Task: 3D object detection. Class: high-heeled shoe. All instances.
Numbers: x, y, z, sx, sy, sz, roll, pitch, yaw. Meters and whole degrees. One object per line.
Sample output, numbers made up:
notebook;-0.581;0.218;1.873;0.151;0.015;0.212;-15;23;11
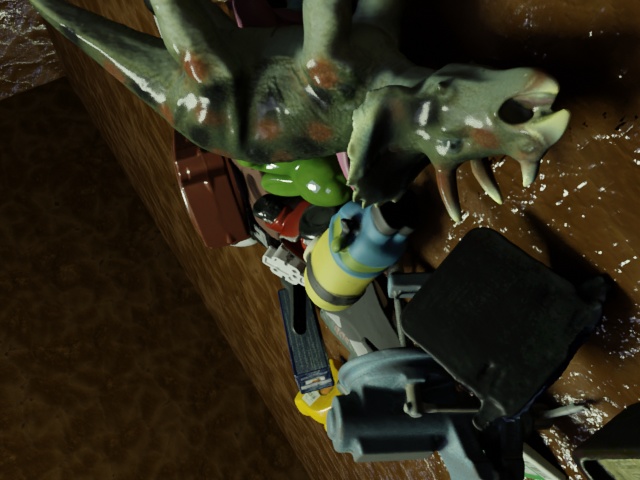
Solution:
high-heeled shoe;0.080;0.128;0.718;0.145;0.086;0.249;49;-170;-22

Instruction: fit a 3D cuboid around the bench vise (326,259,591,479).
bench vise;0.114;0.124;0.540;0.128;0.224;0.241;82;-178;-57

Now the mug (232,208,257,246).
mug;-0.161;-0.022;1.061;0.107;0.109;0.080;6;119;50

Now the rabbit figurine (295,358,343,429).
rabbit figurine;0.065;0.329;1.025;0.163;0.122;0.173;10;142;53

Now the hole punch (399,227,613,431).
hole punch;0.141;0.069;0.428;0.116;0.142;0.092;41;175;27

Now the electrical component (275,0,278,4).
electrical component;-0.083;-0.237;0.584;0.078;0.102;0.045;53;-161;-32

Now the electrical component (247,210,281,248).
electrical component;-0.101;-0.032;0.976;0.119;0.048;0.074;44;154;34

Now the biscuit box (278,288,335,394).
biscuit box;-0.027;0.166;0.946;0.203;0.063;0.059;-107;2;-48

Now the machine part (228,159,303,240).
machine part;-0.086;-0.085;0.855;0.179;0.056;0.179;50;159;27

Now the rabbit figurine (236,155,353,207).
rabbit figurine;-0.036;-0.098;0.639;0.170;0.121;0.159;46;164;-4

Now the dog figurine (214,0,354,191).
dog figurine;-0.014;-0.142;0.503;0.192;0.108;0.219;-22;105;44

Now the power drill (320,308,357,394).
power drill;0.082;0.203;0.815;0.232;0.086;0.207;48;161;34

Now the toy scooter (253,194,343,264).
toy scooter;-0.002;-0.002;0.733;0.184;0.075;0.135;16;155;47

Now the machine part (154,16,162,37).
machine part;-0.178;-0.258;0.789;0.079;0.079;0.243;16;129;62

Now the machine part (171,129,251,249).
machine part;-0.193;-0.101;0.950;0.201;0.087;0.201;-110;4;-49

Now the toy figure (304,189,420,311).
toy figure;0.036;0.013;0.569;0.082;0.089;0.180;26;147;-14

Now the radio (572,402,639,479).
radio;0.270;0.155;0.303;0.131;0.073;0.229;56;160;13

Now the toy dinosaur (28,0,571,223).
toy dinosaur;-0.038;-0.116;0.397;0.405;0.131;0.192;7;115;19
